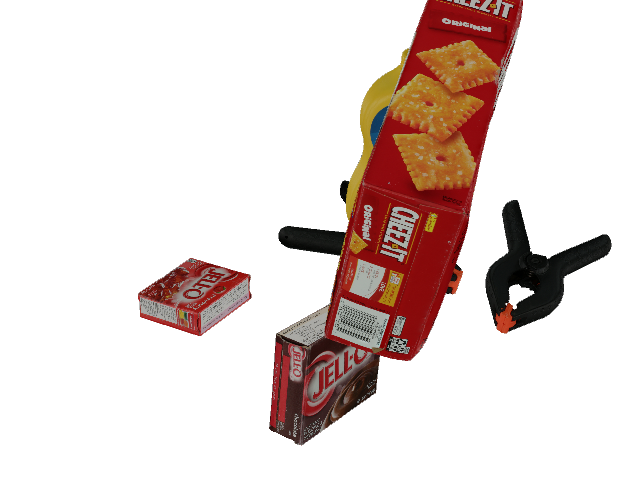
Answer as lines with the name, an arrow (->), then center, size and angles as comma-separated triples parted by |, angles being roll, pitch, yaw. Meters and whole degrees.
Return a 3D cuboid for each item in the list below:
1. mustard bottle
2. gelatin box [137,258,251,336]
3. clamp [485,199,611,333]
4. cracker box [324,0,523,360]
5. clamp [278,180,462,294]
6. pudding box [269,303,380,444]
mustard bottle -> 0.082, -0.098, 0.972 | 0.096, 0.192, 0.058 | 5, 31, -5
gelatin box -> -0.121, 0.053, 1.035 | 0.073, 0.030, 0.089 | 15, 31, 28
clamp -> 0.214, 0.024, 1.113 | 0.120, 0.039, 0.171 | 26, 49, 28
cracker box -> 0.073, -0.049, 0.727 | 0.072, 0.213, 0.164 | 18, -39, 5
clamp -> 0.065, 0.007, 1.252 | 0.210, 0.036, 0.164 | 32, 38, 23
pudding box -> 0.007, 0.101, 0.873 | 0.039, 0.090, 0.113 | 20, 28, 29
